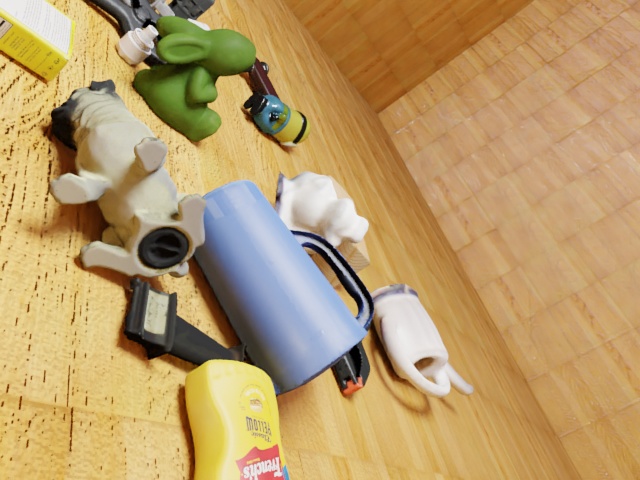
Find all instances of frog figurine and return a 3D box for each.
[{"bbox_3d":[0.003,-0.044,0.875,0.121,0.159,0.139,99,0,-72],"label":"frog figurine"}]

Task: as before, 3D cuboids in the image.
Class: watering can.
[{"bbox_3d":[0.198,0.210,1.025,0.343,0.103,0.229,32,29,-52],"label":"watering can"}]
